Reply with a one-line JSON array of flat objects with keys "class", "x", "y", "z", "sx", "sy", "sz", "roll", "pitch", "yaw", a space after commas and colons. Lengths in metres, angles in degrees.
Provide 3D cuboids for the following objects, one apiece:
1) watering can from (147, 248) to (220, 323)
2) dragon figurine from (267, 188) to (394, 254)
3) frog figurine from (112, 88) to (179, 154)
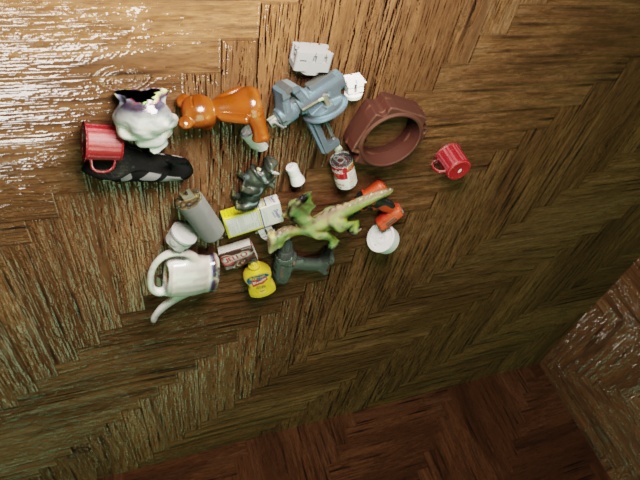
[{"class": "watering can", "x": -0.434, "y": 0.142, "z": 1.635, "sx": 0.225, "sy": 0.106, "sz": 0.339, "roll": -4, "pitch": -43, "yaw": -24}, {"class": "dragon figurine", "x": 0.005, "y": -0.078, "z": 1.549, "sx": 0.406, "sy": 0.124, "sz": 0.241, "roll": -37, "pitch": -31, "yaw": 21}, {"class": "frog figurine", "x": -0.391, "y": -0.255, "z": 1.167, "sx": 0.139, "sy": 0.155, "sz": 0.124, "roll": -22, "pitch": 45, "yaw": -28}]
